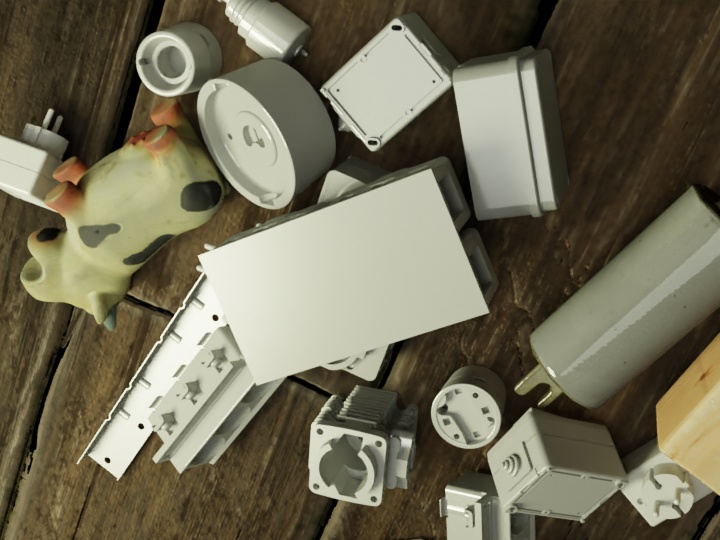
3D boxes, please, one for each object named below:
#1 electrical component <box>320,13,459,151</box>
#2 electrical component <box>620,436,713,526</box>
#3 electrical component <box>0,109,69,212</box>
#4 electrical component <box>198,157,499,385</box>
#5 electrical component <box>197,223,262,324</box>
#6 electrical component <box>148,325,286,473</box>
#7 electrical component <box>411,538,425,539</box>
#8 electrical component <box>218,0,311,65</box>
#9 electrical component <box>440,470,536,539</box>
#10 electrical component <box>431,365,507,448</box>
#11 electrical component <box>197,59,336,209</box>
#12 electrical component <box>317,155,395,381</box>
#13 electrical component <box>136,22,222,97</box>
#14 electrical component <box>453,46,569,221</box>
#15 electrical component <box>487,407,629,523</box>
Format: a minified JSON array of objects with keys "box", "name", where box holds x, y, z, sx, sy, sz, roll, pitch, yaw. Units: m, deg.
[{"box":[0.021,-0.135,0.793,0.096,0.061,0.061,-39,93,24],"name":"electrical component"},{"box":[0.234,0.163,0.816,0.066,0.076,0.047,-40,93,24],"name":"electrical component"},{"box":[-0.268,-0.097,0.898,0.047,0.065,0.076,20,83,10],"name":"electrical component"},{"box":[-0.006,0.000,0.777,0.186,0.060,0.105,-19,101,22],"name":"electrical component"},{"box":[-0.093,0.002,0.863,0.076,0.047,0.083,20,90,4],"name":"electrical component"},{"box":[-0.124,0.107,0.914,0.063,0.079,0.121,50,116,21],"name":"electrical component"},{"box":[0.046,0.299,0.925,0.079,0.063,0.121,-11,104,20],"name":"electrical component"},{"box":[-0.074,-0.187,0.817,0.078,0.040,0.040,37,114,3],"name":"electrical component"},{"box":[0.105,0.229,0.876,0.063,0.079,0.121,5,104,35],"name":"electrical component"},{"box":[0.089,0.107,0.859,0.055,0.047,0.055,5,109,16],"name":"electrical component"},{"box":[-0.065,-0.107,0.816,0.108,0.060,0.108,34,144,29],"name":"electrical component"},{"box":[0.000,0.000,0.843,0.089,0.061,0.150,24,113,9],"name":"electrical component"},{"box":[-0.142,-0.164,0.842,0.055,0.047,0.055,5,109,15],"name":"electrical component"},{"box":[0.110,-0.098,0.769,0.057,0.078,0.113,-6,105,20],"name":"electrical component"},{"box":[0.144,0.148,0.826,0.096,0.061,0.061,14,131,-28],"name":"electrical component"}]
